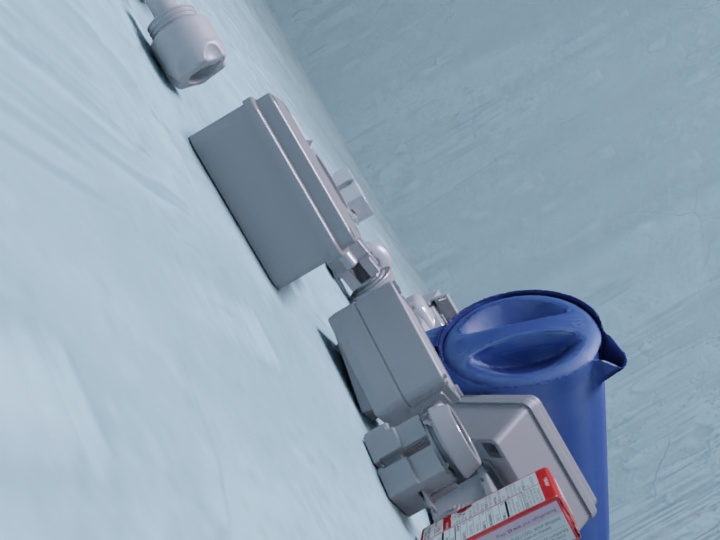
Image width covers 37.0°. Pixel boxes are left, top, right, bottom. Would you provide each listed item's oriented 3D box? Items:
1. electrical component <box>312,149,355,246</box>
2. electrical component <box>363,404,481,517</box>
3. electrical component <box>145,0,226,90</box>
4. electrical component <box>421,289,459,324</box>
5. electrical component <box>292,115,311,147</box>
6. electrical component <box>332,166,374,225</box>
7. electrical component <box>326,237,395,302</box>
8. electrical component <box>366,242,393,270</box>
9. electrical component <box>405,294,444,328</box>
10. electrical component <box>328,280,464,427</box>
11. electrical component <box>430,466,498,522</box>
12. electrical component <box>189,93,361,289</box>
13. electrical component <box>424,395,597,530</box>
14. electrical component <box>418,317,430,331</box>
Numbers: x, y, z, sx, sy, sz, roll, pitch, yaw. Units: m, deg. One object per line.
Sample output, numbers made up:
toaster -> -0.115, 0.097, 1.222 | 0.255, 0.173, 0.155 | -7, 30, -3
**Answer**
electrical component -> -0.044, -0.048, 0.757 | 0.089, 0.056, 0.050 | 60, 5, -1
electrical component -> 0.040, 0.113, 0.655 | 0.048, 0.055, 0.066 | 54, 8, -52
electrical component -> -0.117, -0.153, 0.701 | 0.062, 0.043, 0.043 | 59, 5, 6
electrical component -> 0.069, 0.061, 1.194 | 0.042, 0.081, 0.063 | 58, 34, -19
electrical component -> -0.062, -0.096, 0.932 | 0.077, 0.043, 0.079 | 61, 5, 11
electrical component -> -0.024, -0.067, 1.086 | 0.048, 0.055, 0.066 | 54, 8, -52
electrical component -> 0.000, 0.000, 0.999 | 0.055, 0.048, 0.066 | 51, 6, -11
electrical component -> 0.006, -0.009, 1.131 | 0.048, 0.048, 0.062 | 59, -2, -12
electrical component -> 0.065, 0.077, 1.128 | 0.095, 0.059, 0.053 | 59, 5, -10
electrical component -> 0.024, 0.068, 0.733 | 0.096, 0.061, 0.061 | 62, 5, 25
electrical component -> 0.090, 0.195, 0.725 | 0.099, 0.048, 0.099 | 59, 5, -15
electrical component -> -0.051, -0.051, 0.688 | 0.113, 0.057, 0.078 | 60, 5, -2
electrical component -> 0.104, 0.151, 0.805 | 0.109, 0.056, 0.108 | -9, -63, 54
electrical component -> 0.050, 0.077, 1.004 | 0.047, 0.055, 0.055 | 54, 7, -22
